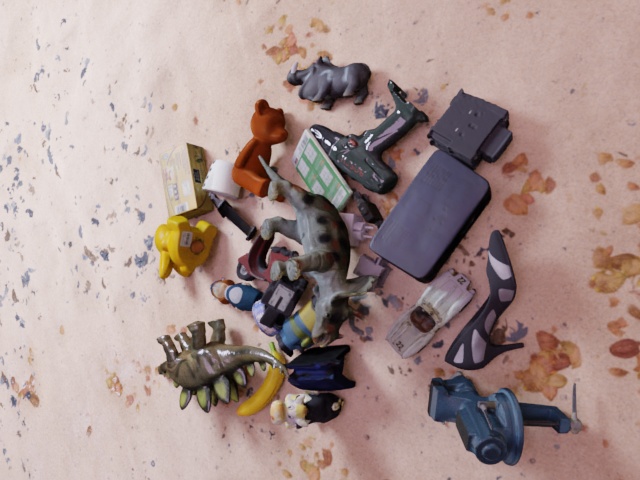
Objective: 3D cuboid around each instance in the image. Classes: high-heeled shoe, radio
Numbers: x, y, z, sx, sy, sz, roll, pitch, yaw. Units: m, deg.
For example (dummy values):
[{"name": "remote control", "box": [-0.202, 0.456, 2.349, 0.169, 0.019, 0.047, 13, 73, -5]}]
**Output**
[{"name": "high-heeled shoe", "box": [0.279, 0.111, 0.963, 0.145, 0.086, 0.248, -10, 95, 16]}, {"name": "radio", "box": [0.209, -0.040, 1.006, 0.131, 0.073, 0.229, 36, 94, 24]}]

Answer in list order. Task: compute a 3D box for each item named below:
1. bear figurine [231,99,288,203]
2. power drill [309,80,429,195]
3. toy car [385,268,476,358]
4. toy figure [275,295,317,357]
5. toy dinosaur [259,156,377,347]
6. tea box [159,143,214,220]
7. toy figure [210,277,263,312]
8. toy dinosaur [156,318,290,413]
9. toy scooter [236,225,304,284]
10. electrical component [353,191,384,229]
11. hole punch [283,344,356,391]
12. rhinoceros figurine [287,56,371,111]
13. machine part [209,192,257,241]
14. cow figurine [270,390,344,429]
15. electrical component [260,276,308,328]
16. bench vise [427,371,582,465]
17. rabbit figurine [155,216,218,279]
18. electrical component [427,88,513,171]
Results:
[{"name": "bear figurine", "box": [-0.113, -0.198, 1.189, 0.132, 0.120, 0.195, 30, 96, 23]}, {"name": "power drill", "box": [0.101, -0.222, 1.093, 0.207, 0.086, 0.232, -45, 68, 14]}, {"name": "toy car", "box": [0.209, 0.141, 1.025, 0.074, 0.056, 0.201, 48, 109, 22]}, {"name": "toy figure", "box": [-0.015, 0.169, 1.118, 0.180, 0.089, 0.082, -38, 75, 10]}, {"name": "toy dinosaur", "box": [-0.006, -0.005, 1.054, 0.131, 0.192, 0.405, -45, 48, 49]}, {"name": "tea box", "box": [-0.331, -0.142, 1.327, 0.098, 0.068, 0.169, -14, 80, 26]}, {"name": "toy figure", "box": [-0.202, 0.123, 1.251, 0.155, 0.057, 0.064, 13, 55, 30]}, {"name": "toy dinosaur", "box": [-0.244, 0.279, 1.214, 0.471, 0.105, 0.198, -24, 78, 42]}, {"name": "toy scooter", "box": [-0.106, 0.043, 1.191, 0.184, 0.075, 0.135, 19, 98, 32]}, {"name": "electrical component", "box": [0.102, -0.055, 1.090, 0.021, 0.063, 0.094, -34, 73, 22]}, {"name": "hole punch", "box": [0.003, 0.274, 1.100, 0.142, 0.116, 0.092, -7, 92, 28]}, {"name": "rhinoceros figurine", "box": [0.015, -0.340, 1.149, 0.191, 0.073, 0.112, 7, 92, 28]}, {"name": "machine part", "box": [-0.203, -0.054, 1.256, 0.139, 0.084, 0.039, 42, 75, 15]}, {"name": "cow figurine", "box": [-0.023, 0.341, 1.076, 0.098, 0.167, 0.068, -11, 77, 29]}, {"name": "electrical component", "box": [-0.082, 0.125, 1.119, 0.075, 0.048, 0.119, 26, 112, -1]}, {"name": "bench vise", "box": [0.313, 0.298, 0.915, 0.241, 0.223, 0.128, 3, 94, -1]}, {"name": "rabbit figurine", "box": [-0.345, 0.014, 1.318, 0.173, 0.122, 0.162, 15, 104, 42]}, {"name": "electrical component", "box": [0.284, -0.199, 0.992, 0.134, 0.058, 0.115, 36, 92, 26]}]
